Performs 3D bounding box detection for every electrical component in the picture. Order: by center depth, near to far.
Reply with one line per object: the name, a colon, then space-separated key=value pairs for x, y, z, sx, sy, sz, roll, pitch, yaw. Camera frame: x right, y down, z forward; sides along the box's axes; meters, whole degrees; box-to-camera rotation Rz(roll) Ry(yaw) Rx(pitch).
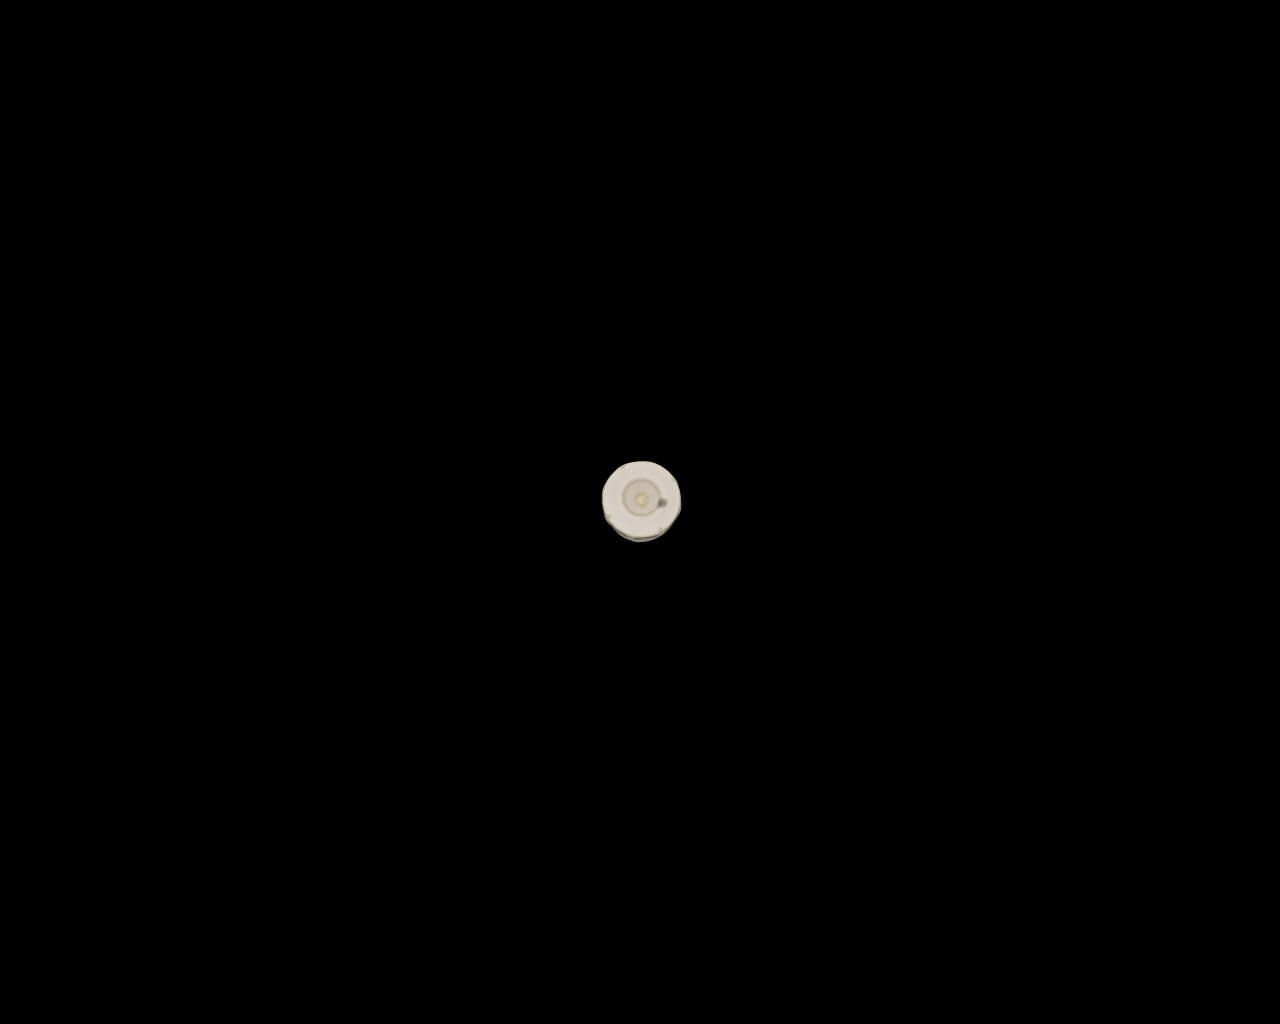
electrical component: x=0.001 y=-0.003 z=0.650 sx=0.048 sy=0.048 sz=0.062 roll=0 pitch=-12 yaw=0
